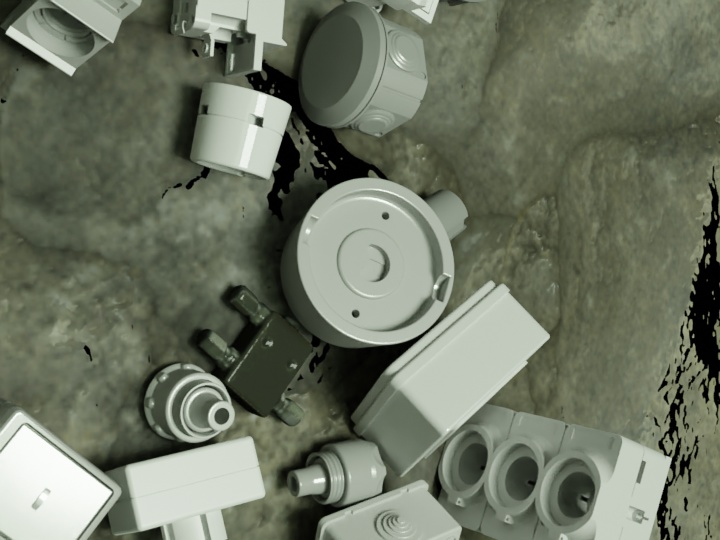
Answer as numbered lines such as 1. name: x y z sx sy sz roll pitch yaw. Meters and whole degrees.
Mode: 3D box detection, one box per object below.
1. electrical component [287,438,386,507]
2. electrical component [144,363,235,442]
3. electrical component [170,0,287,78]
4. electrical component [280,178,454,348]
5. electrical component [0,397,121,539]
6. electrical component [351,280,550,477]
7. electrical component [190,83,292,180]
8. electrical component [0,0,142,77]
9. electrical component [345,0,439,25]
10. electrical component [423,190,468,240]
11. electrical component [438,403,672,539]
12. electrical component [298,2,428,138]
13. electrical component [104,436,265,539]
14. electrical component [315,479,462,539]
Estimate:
1. electrical component: -0.018 0.137 0.716 0.062 0.043 0.043 -5 96 -33
2. electrical component: -0.097 0.083 0.645 0.048 0.062 0.048 -3 95 -35
3. electrical component: -0.080 -0.161 0.653 0.064 0.042 0.081 4 90 -33
4. electrical component: 0.000 0.000 0.703 0.108 0.060 0.108 6 75 -22
5. electrical component: -0.188 0.114 0.585 0.096 0.061 0.061 47 68 -27
6. electrical component: 0.058 0.074 0.721 0.109 0.108 0.056 -38 79 -27
7. electrical component: -0.074 -0.083 0.656 0.055 0.055 0.047 15 89 -35
8. electrical component: -0.155 -0.149 0.587 0.042 0.081 0.063 34 52 -32
9. electrical component: 0.014 -0.196 0.703 0.081 0.064 0.042 26 77 -33
10. electrical component: 0.048 -0.031 0.754 0.046 0.040 0.040 -34 112 -34
11. electrical component: 0.128 0.151 0.753 0.062 0.150 0.089 25 79 -34
12. electrical component: 0.001 -0.127 0.690 0.051 0.080 0.080 12 86 -40
13. electrical component: -0.102 0.147 0.643 0.083 0.047 0.075 -8 80 -34
14. electrical component: 0.015 0.199 0.719 0.100 0.048 0.099 -13 129 -34
